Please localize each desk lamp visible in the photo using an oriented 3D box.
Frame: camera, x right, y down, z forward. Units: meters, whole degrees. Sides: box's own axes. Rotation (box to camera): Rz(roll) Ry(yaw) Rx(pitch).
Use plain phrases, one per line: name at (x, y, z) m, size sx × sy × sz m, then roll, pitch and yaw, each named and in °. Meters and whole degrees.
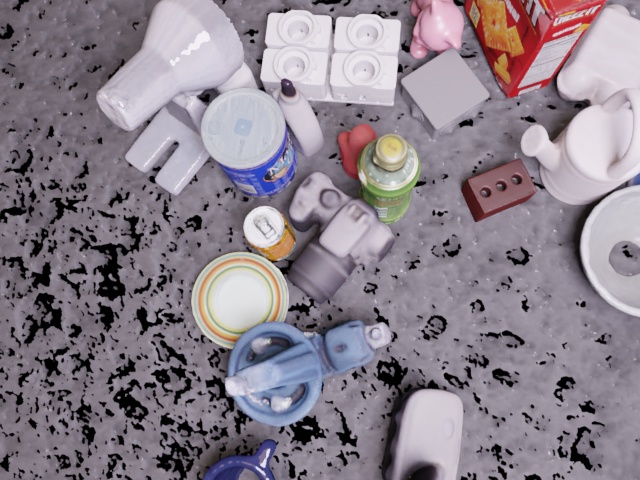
desk lamp at (-0.186, -0.184, 0.734) m, size 0.118 × 0.213 × 0.203 m, roll 35°, pitch 84°, yaw 10°

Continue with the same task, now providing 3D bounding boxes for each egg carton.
egg carton at (0.395, -0.242, 0.780) m, size 0.107 × 0.069 × 0.150 m, roll 29°, pitch 83°, yaw 9°

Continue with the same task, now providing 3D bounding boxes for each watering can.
watering can at (0.337, -0.112, 0.695) m, size 0.173 × 0.194 × 0.101 m, roll -20°, pitch 78°, yaw 0°

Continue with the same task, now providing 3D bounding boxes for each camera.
camera at (0.007, 0.003, 0.743) m, size 0.143 × 0.101 × 0.137 m, roll 38°, pitch 84°, yaw 10°

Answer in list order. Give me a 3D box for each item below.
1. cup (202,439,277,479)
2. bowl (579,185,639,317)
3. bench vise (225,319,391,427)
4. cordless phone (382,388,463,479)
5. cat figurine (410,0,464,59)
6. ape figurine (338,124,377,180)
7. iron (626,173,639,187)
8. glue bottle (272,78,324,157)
cup at (-0.085, 0.291, 0.699) m, size 0.091 × 0.095 × 0.118 m, roll 30°, pitch 83°, yaw 9°
bowl at (0.404, 0.019, 0.727) m, size 0.167 × 0.075 × 0.167 m, roll -1°, pitch 79°, yaw 4°
bench vise at (-0.027, 0.132, 0.661) m, size 0.207 × 0.220 × 0.121 m, roll -38°, pitch 79°, yaw -3°
cordless phone at (0.124, 0.246, 0.647) m, size 0.094 × 0.185 × 0.148 m, roll 7°, pitch 80°, yaw 5°
cat figurine at (0.160, -0.307, 0.783) m, size 0.067 × 0.118 × 0.128 m, roll -1°, pitch 79°, yaw 4°
ape figurine at (0.058, -0.125, 0.769) m, size 0.077 × 0.092 × 0.076 m, roll 33°, pitch 83°, yaw 9°
iron at (0.507, -0.145, 0.717) m, size 0.258 × 0.141 × 0.118 m, roll -42°, pitch 79°, yaw -4°
glue bottle at (-0.034, -0.167, 0.741) m, size 0.037 × 0.173 × 0.078 m, roll -40°, pitch 79°, yaw -4°
